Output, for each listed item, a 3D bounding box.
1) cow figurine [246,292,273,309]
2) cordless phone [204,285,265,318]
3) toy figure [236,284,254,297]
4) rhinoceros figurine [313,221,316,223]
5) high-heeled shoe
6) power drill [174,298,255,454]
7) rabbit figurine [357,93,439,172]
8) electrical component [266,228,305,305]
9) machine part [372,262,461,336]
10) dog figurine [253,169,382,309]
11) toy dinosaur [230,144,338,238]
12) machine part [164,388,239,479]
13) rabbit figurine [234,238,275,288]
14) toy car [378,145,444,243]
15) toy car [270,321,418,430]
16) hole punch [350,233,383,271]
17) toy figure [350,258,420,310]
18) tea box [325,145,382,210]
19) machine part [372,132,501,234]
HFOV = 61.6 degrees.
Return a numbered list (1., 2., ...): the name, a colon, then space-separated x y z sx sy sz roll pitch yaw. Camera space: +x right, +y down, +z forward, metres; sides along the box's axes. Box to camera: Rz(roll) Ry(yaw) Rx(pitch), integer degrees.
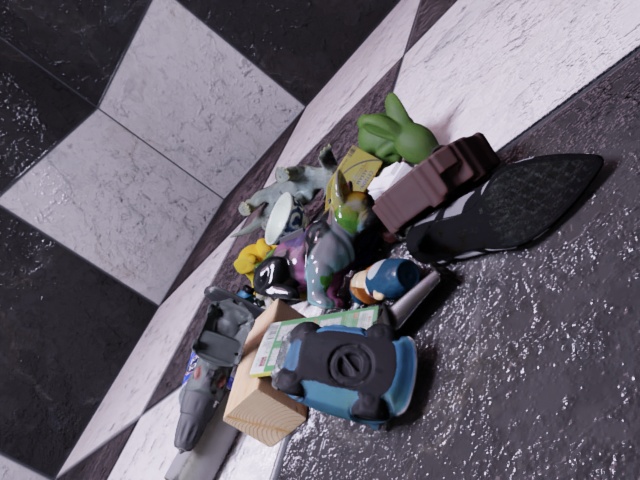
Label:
1. cow figurine: -0.152 0.154 1.172 0.167 0.098 0.068 -47 12 2
2. cordless phone: -0.153 0.148 1.029 0.146 0.184 0.089 -25 36 59
3. toy figure: -0.195 0.191 1.252 0.180 0.082 0.089 -61 -3 -2
4. rhinoceros figurine: -0.028 0.039 1.108 0.190 0.073 0.112 -61 16 -25
5. high-heeled shoe: 0.211 -0.033 0.644 0.249 0.086 0.145 -25 -4 25
6. power drill: -0.166 0.202 0.847 0.207 0.086 0.232 107 -179 -52
7. rabbit figurine: 0.152 -0.193 0.994 0.121 0.159 0.170 -46 30 -10
8. electrical component: -0.040 0.046 1.018 0.115 0.058 0.134 -25 52 19
9. machine part: 0.114 0.084 0.674 0.139 0.039 0.084 -49 11 21
10. dog figurine: -0.002 -0.003 0.865 0.108 0.192 0.219 31 -110 -68
11. toy dinosaur: -0.067 -0.113 1.321 0.192 0.131 0.405 -26 3 -42
12. machine part: -0.188 0.341 0.916 0.079 0.079 0.243 -27 31 58
13. rabbit figurine: -0.098 0.035 1.300 0.173 0.121 0.162 -30 15 23
14. toy car: 0.163 -0.081 0.862 0.202 0.053 0.089 -53 12 6
15. toy car: 0.031 0.159 0.616 0.102 0.162 0.109 75 -157 -50
16. hole punch: 0.055 -0.012 0.958 0.142 0.092 0.116 -26 35 52
17. toy figure: 0.085 0.062 0.776 0.064 0.057 0.154 -18 -5 -29
18. tea box: 0.063 -0.103 1.057 0.098 0.068 0.169 -58 -5 -10
19. machine part: 0.158 -0.073 0.726 0.179 0.056 0.179 -32 -7 -5
